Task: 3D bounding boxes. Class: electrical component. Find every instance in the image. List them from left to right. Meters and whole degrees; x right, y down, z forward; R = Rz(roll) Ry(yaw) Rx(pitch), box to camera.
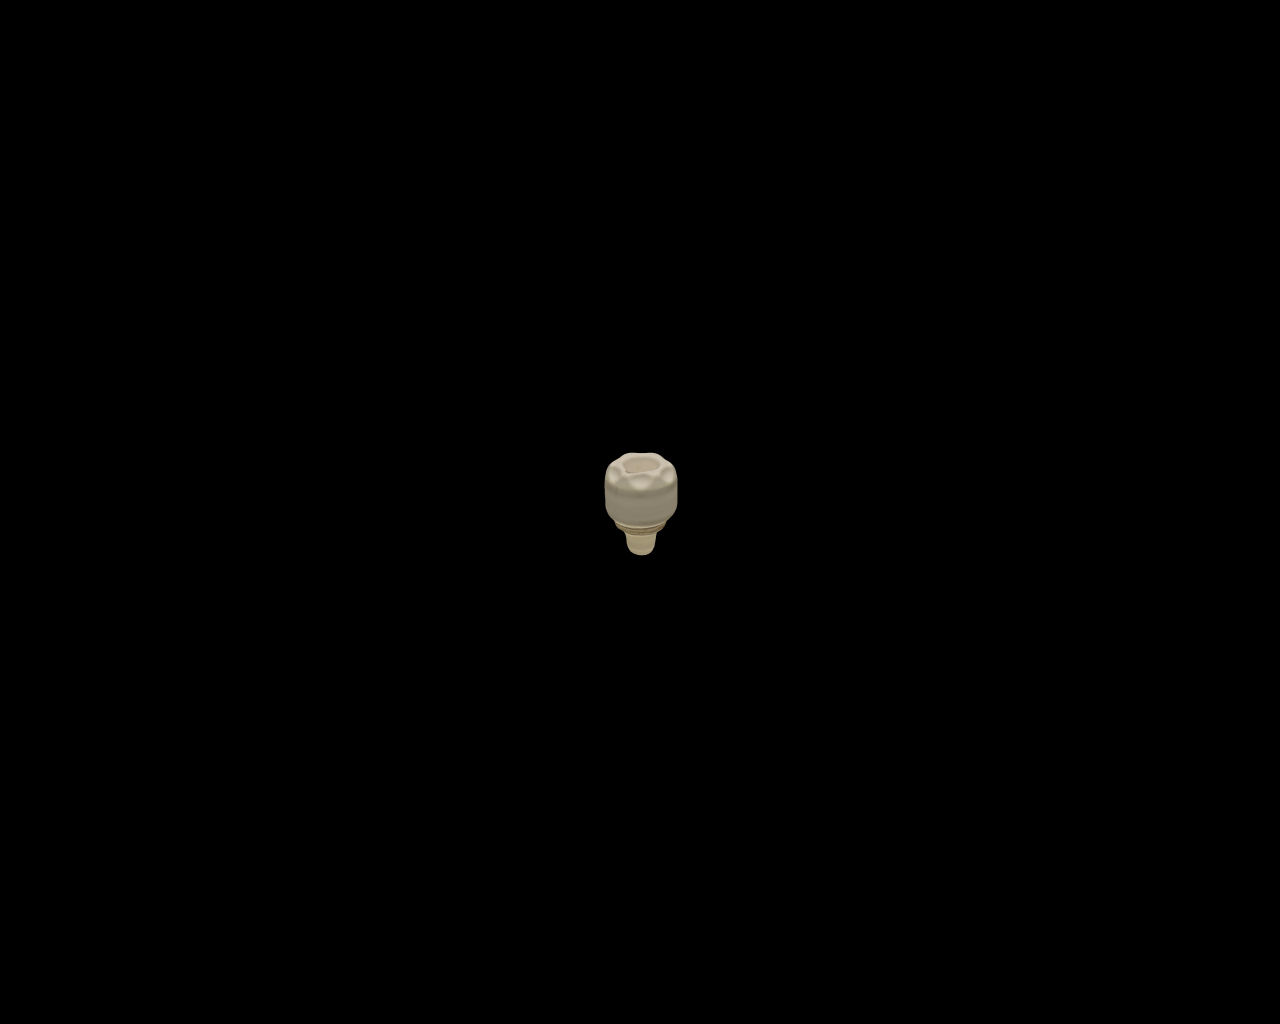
[{"bbox_3d":[0.001,-0.003,0.650,0.043,0.062,0.043,0,27,0],"label":"electrical component"}]
